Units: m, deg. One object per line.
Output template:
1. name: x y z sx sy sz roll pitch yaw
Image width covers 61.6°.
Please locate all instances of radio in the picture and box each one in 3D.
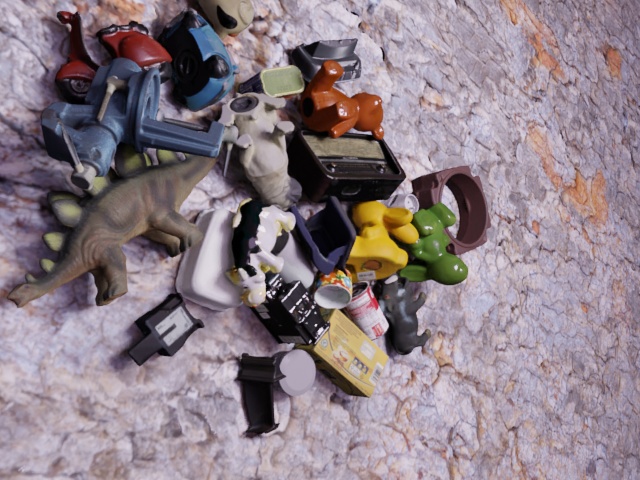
1. radio: 0.054 -0.144 1.062 0.229 0.073 0.131 -6 55 -37

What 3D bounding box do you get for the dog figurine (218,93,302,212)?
1. dog figurine: -0.105 -0.150 0.966 0.121 0.190 0.172 -13 52 -6

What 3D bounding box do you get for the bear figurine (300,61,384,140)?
1. bear figurine: 0.065 -0.256 1.033 0.196 0.132 0.120 -5 78 -34

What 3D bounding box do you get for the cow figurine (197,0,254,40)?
1. cow figurine: -0.179 -0.454 0.925 0.085 0.127 0.194 -39 109 -39

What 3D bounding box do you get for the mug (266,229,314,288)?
1. mug: -0.059 0.037 0.984 0.107 0.081 0.110 53 21 -30

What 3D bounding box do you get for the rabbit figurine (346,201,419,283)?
1. rabbit figurine: 0.110 -0.018 1.076 0.121 0.162 0.173 61 20 -46

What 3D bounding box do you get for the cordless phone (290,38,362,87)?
1. cordless phone: 0.025 -0.314 1.107 0.146 0.089 0.184 -19 106 -37

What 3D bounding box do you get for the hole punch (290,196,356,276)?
1. hole punch: -0.002 -0.003 0.981 0.092 0.115 0.142 -16 54 -23

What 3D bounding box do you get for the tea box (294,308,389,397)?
1. tea box: 0.043 0.217 1.034 0.169 0.068 0.098 46 58 -22

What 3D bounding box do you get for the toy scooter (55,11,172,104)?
1. toy scooter: -0.324 -0.290 0.821 0.184 0.075 0.135 -27 99 -33

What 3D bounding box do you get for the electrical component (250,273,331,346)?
1. electrical component: -0.061 0.119 0.938 0.058 0.115 0.134 -48 114 -35

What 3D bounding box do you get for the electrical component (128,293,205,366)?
1. electrical component: -0.246 0.144 0.831 0.119 0.048 0.074 -46 111 -33

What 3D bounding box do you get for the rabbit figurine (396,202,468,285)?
1. rabbit figurine: 0.236 0.031 1.151 0.121 0.159 0.170 -17 70 -51

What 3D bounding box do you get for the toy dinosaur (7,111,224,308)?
1. toy dinosaur: -0.268 -0.057 0.812 0.198 0.105 0.471 57 44 -12

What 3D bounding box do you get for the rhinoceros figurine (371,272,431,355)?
1. rhinoceros figurine: 0.167 0.147 1.145 0.112 0.073 0.190 -17 96 -28

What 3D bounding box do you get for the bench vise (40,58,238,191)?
1. bench vise: -0.235 -0.151 0.729 0.241 0.128 0.224 11 44 -10

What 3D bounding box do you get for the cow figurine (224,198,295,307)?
1. cow figurine: -0.109 0.019 0.866 0.098 0.068 0.167 28 64 -29

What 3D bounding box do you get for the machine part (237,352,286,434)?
1. machine part: -0.099 0.263 0.919 0.039 0.084 0.138 -21 111 -74

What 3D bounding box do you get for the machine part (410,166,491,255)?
1. machine part: 0.313 -0.068 1.279 0.201 0.087 0.200 -17 94 -37

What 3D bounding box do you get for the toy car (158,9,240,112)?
1. toy car: -0.197 -0.300 0.913 0.103 0.109 0.161 -18 82 -61
